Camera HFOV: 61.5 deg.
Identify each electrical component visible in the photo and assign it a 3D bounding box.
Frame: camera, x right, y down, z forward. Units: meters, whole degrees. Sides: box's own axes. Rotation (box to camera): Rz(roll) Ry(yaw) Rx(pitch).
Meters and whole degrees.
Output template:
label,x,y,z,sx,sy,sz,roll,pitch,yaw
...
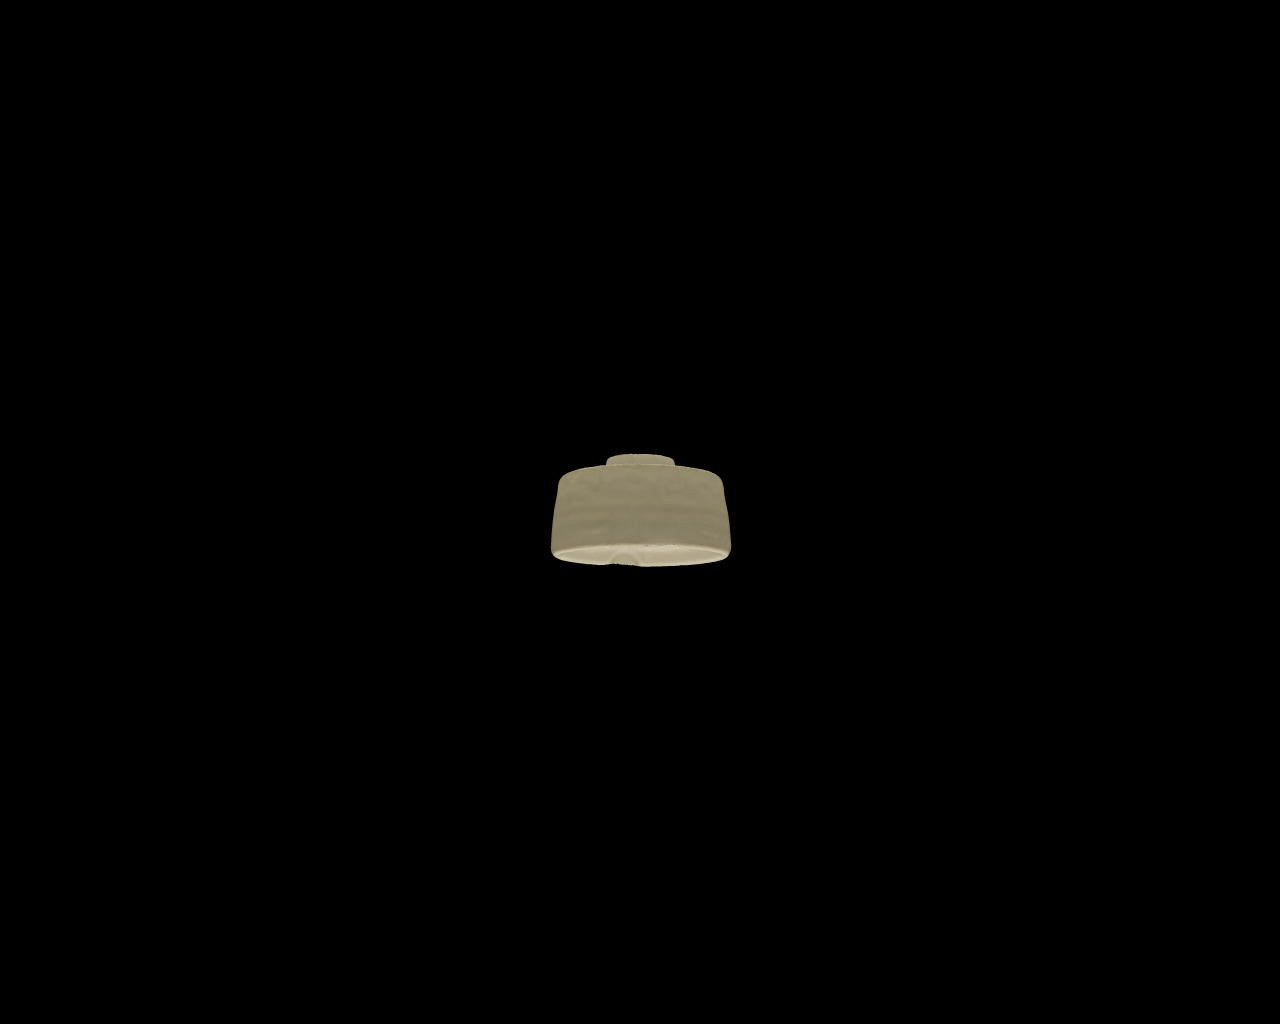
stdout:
label,x,y,z,sx,sy,sz,roll,pitch,yaw
electrical component,0.001,-0.003,0.650,0.108,0.060,0.108,0,-9,0
